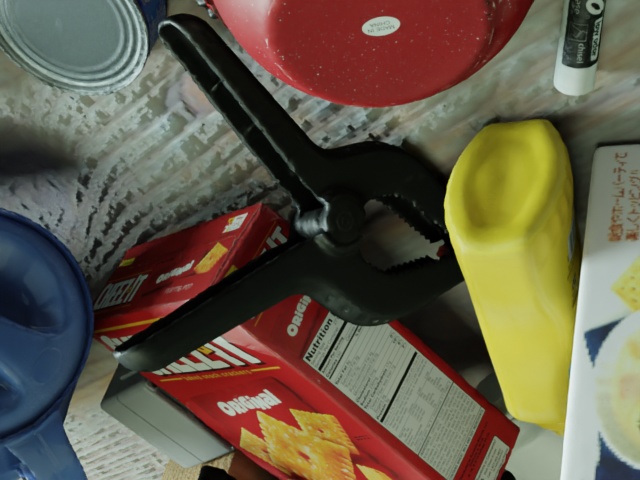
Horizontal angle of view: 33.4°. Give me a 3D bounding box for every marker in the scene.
[{"bbox_3d":[0.114,-0.115,0.453,0.020,0.020,0.121,7,136,12],"label":"marker"}]

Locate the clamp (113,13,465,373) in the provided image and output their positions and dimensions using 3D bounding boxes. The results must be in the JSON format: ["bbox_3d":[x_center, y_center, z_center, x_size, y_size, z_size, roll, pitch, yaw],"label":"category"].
[{"bbox_3d":[-0.003,0.001,0.527,0.209,0.164,0.036,19,169,-31],"label":"clamp"}]

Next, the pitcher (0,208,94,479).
[{"bbox_3d":[-0.204,0.091,0.652,0.145,0.149,0.243,10,157,-10],"label":"pitcher"}]

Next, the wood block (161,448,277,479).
[{"bbox_3d":[-0.011,0.211,0.779,0.206,0.090,0.091,39,133,-22],"label":"wood block"}]

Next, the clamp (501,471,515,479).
[{"bbox_3d":[0.074,0.202,0.710,0.171,0.120,0.039,14,165,-15],"label":"clamp"}]

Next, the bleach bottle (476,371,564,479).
[{"bbox_3d":[0.180,0.174,0.696,0.103,0.068,0.250,-29,118,35],"label":"bleach bottle"}]

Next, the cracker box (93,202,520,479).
[{"bbox_3d":[-0.015,0.083,0.630,0.213,0.072,0.164,41,150,-22],"label":"cracker box"}]

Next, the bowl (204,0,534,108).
[{"bbox_3d":[0.023,-0.104,0.437,0.162,0.055,0.162,-1,145,-1],"label":"bowl"}]

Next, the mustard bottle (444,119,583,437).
[{"bbox_3d":[0.114,0.038,0.553,0.058,0.096,0.191,-5,133,21],"label":"mustard bottle"}]

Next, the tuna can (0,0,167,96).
[{"bbox_3d":[-0.119,-0.115,0.523,0.086,0.033,0.086,10,136,9],"label":"tuna can"}]
